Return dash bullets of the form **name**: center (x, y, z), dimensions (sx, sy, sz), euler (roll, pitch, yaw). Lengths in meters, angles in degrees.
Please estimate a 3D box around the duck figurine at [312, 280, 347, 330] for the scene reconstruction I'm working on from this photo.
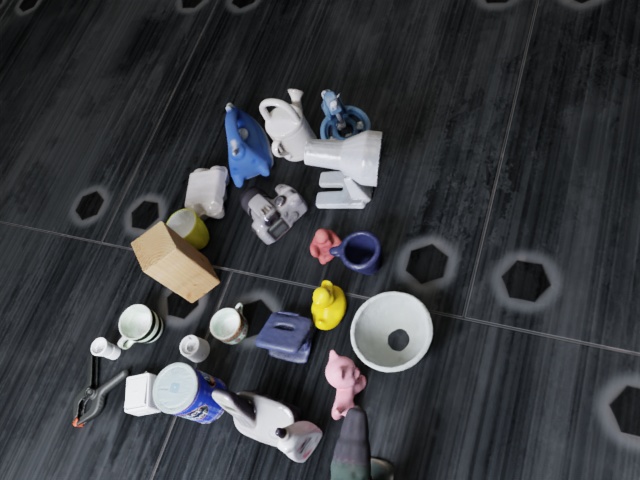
- **duck figurine**: center (0.010, 0.137, 1.236), dimensions (0.077, 0.086, 0.104), euler (7, 68, 23)

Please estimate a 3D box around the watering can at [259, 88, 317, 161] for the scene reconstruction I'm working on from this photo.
- **watering can**: center (-0.084, -0.294, 1.421), dimensions (0.100, 0.194, 0.173), euler (-10, 62, 16)

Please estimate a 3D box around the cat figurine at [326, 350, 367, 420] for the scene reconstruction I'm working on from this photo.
- **cat figurine**: center (0.044, 0.287, 1.130), dimensions (0.067, 0.118, 0.128), euler (-1, 65, 20)

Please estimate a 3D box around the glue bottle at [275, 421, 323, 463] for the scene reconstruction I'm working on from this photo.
- **glue bottle**: center (-0.050, 0.377, 1.087), dimensions (0.037, 0.173, 0.078), euler (26, 76, 29)

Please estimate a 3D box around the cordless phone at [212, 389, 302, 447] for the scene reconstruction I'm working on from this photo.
- **cordless phone**: center (-0.126, 0.343, 1.126), dimensions (0.147, 0.185, 0.094), euler (8, 68, 24)

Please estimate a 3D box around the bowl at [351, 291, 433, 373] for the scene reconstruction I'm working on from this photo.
- **bowl**: center (0.151, 0.193, 1.163), dimensions (0.167, 0.075, 0.167), euler (-8, 62, 16)

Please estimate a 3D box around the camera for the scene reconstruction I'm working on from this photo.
- **camera**: center (-0.127, -0.087, 1.389), dimensions (0.143, 0.101, 0.136), euler (-44, 58, -4)

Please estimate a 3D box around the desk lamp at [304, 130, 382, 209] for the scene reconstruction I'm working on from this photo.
- **desk lamp**: center (0.060, -0.158, 1.288), dimensions (0.202, 0.214, 0.118), euler (-1, 65, 20)

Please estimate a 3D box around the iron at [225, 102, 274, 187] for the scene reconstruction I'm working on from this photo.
- **iron**: center (-0.209, -0.273, 1.487), dimensions (0.118, 0.142, 0.258), euler (-21, 60, 10)

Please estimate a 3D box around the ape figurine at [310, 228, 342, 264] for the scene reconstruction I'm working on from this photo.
- **ape figurine**: center (0.012, 0.005, 1.297), dimensions (0.077, 0.092, 0.076), euler (3, 66, 22)

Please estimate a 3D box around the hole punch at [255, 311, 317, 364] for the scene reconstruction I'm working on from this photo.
- **hole punch**: center (-0.073, 0.202, 1.231), dimensions (0.108, 0.091, 0.101), euler (7, 67, 23)

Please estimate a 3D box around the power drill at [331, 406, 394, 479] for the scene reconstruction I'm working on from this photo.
- **power drill**: center (0.069, 0.421, 1.001), dimensions (0.075, 0.209, 0.230), euler (2, 66, 21)

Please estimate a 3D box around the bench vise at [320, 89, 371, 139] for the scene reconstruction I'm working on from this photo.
- **bench vise**: center (0.033, -0.291, 1.361), dimensions (0.121, 0.220, 0.206), euler (-42, 58, -3)

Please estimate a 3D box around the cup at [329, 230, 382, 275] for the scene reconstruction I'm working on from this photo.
- **cup**: center (0.086, 0.038, 1.252), dimensions (0.117, 0.095, 0.092), euler (-2, 64, 19)

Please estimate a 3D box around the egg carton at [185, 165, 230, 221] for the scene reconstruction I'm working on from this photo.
- **egg carton**: center (-0.290, -0.122, 1.485), dimensions (0.107, 0.070, 0.150), euler (-6, 63, 17)
